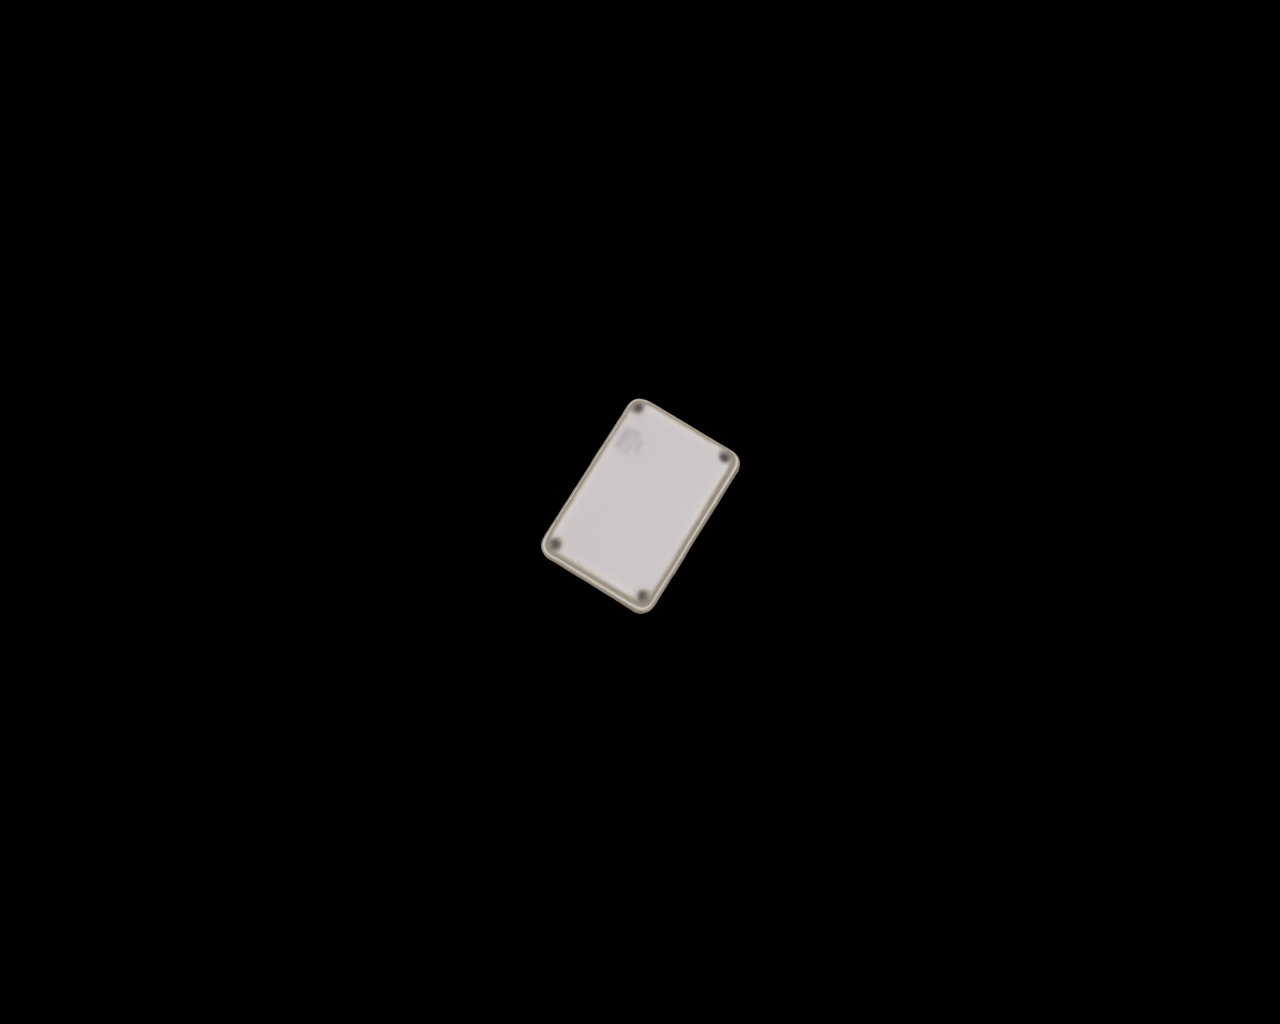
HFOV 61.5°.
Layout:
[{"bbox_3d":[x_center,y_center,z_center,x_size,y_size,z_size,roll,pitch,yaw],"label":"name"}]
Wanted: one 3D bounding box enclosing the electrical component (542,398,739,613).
[{"bbox_3d":[0.001,-0.003,0.650,0.078,0.113,0.057,31,-7,5],"label":"electrical component"}]
